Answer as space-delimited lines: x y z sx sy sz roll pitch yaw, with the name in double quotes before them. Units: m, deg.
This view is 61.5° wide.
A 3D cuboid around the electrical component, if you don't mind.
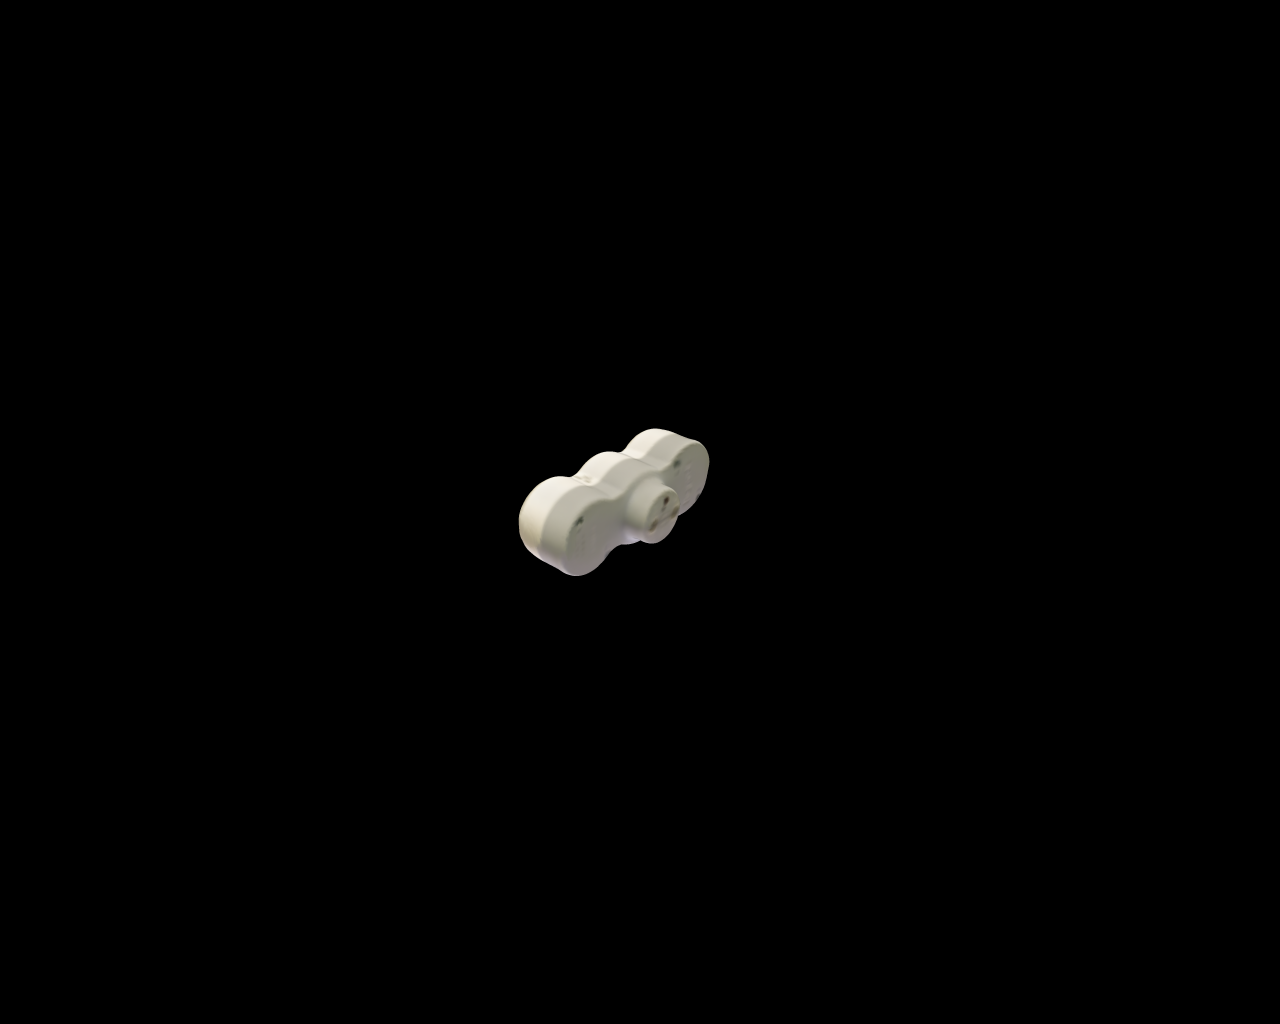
"electrical component" 0.001 -0.003 0.650 0.074 0.052 0.138 24 39 34
